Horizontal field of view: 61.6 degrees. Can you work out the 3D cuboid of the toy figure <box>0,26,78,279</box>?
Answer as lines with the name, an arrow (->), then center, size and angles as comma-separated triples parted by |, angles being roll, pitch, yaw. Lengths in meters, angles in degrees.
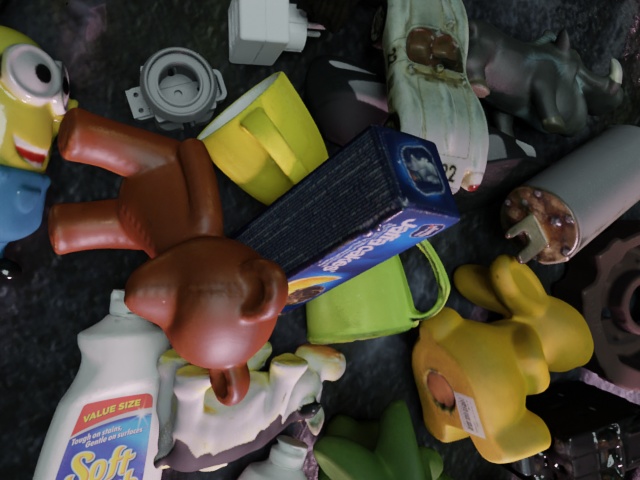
toy figure -> -0.238, -0.063, 0.384 | 0.089, 0.082, 0.180 | 14, 90, -16

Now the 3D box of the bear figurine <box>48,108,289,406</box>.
bear figurine -> -0.108, 0.010, 0.362 | 0.132, 0.196, 0.120 | 5, 127, -29

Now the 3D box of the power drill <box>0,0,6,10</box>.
power drill -> -0.167, -0.272, 0.362 | 0.086, 0.207, 0.232 | 13, 77, -60

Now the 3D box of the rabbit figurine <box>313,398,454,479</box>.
rabbit figurine -> 0.069, 0.207, 0.431 | 0.121, 0.170, 0.159 | -25, 99, -15

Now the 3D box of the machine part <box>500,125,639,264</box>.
machine part -> 0.250, -0.048, 0.506 | 0.243, 0.079, 0.079 | -30, 100, -29

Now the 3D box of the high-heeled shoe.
high-heeled shoe -> 0.102, -0.105, 0.503 | 0.249, 0.086, 0.145 | -5, 61, -34

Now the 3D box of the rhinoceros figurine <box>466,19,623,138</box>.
rhinoceros figurine -> 0.201, -0.152, 0.518 | 0.190, 0.073, 0.112 | 14, 77, -14

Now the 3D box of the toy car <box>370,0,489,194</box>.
toy car -> 0.084, -0.126, 0.421 | 0.073, 0.056, 0.202 | 7, 64, -18

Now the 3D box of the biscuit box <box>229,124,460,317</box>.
biscuit box -> -0.001, -0.001, 0.388 | 0.059, 0.203, 0.063 | 5, 63, -41

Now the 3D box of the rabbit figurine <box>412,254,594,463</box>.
rabbit figurine -> 0.172, 0.096, 0.499 | 0.173, 0.122, 0.162 | -16, 82, -20

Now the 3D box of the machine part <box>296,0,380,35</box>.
machine part -> 0.020, -0.221, 0.447 | 0.084, 0.039, 0.139 | 44, 42, -17

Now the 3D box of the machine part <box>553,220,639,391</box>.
machine part -> 0.330, 0.065, 0.564 | 0.179, 0.056, 0.179 | -1, 93, -16

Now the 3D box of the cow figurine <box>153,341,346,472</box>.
cow figurine -> -0.049, 0.132, 0.433 | 0.167, 0.068, 0.098 | 3, 97, -38

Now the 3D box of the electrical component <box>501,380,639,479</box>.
electrical component -> 0.230, 0.182, 0.507 | 0.134, 0.115, 0.058 | -9, 92, -18
